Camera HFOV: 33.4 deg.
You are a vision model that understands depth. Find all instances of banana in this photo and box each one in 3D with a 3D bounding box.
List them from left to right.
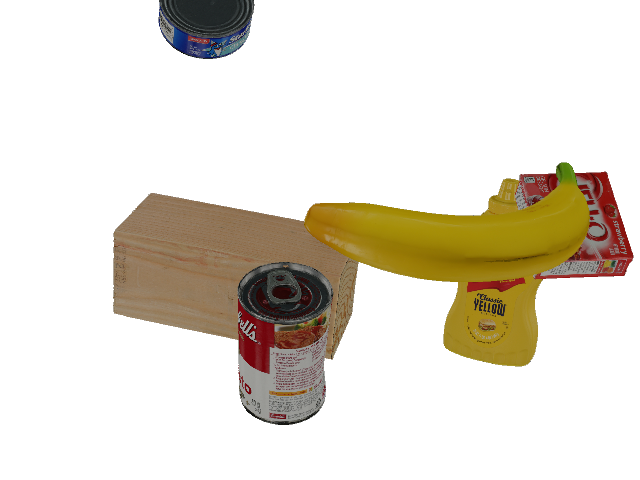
[{"bbox_3d":[0.087,-0.005,0.599,0.197,0.037,0.070,-9,38,-32],"label":"banana"}]

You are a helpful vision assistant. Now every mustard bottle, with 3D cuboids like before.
[{"bbox_3d":[0.186,0.030,1.108,0.096,0.192,0.058,12,18,21],"label":"mustard bottle"}]

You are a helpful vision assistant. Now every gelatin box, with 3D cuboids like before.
[{"bbox_3d":[0.198,-0.013,0.842,0.073,0.089,0.030,-2,-37,-4],"label":"gelatin box"}]

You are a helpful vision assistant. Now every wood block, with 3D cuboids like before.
[{"bbox_3d":[-0.075,0.030,0.973,0.206,0.090,0.090,11,28,10],"label":"wood block"}]

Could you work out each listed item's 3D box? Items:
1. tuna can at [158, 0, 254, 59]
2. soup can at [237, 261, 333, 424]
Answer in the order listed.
[{"bbox_3d":[-0.105,-0.207,0.973,0.086,0.086,0.034,0,-32,-11],"label":"tuna can"},{"bbox_3d":[-0.027,0.076,0.782,0.068,0.102,0.068,2,36,-1],"label":"soup can"}]
